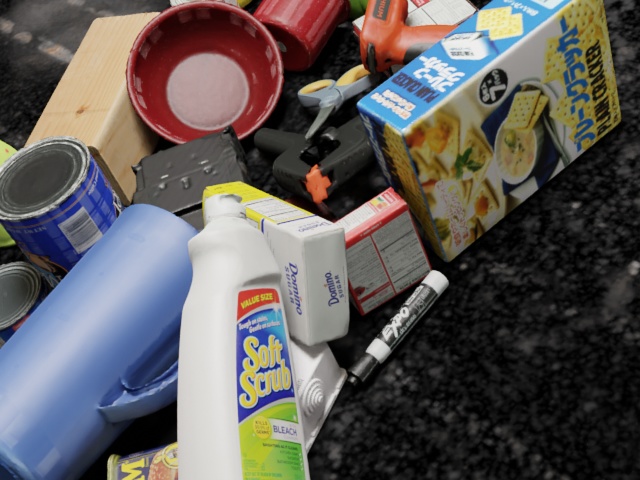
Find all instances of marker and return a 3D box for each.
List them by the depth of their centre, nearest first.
[{"bbox_3d":[0.062,0.073,0.871,0.020,0.020,0.121,25,64,38],"label":"marker"}]

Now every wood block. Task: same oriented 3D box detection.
[{"bbox_3d":[-0.224,-0.142,1.143,0.091,0.090,0.206,-1,50,22],"label":"wood block"}]

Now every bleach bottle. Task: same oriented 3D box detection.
[{"bbox_3d":[-0.063,0.085,0.768,0.068,0.102,0.251,-22,66,35],"label":"bleach bottle"}]

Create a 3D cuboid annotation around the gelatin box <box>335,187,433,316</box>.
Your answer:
[{"bbox_3d":[0.047,0.011,0.885,0.073,0.089,0.030,-32,43,-7],"label":"gelatin box"}]

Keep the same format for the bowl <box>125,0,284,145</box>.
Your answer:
[{"bbox_3d":[-0.118,-0.165,1.112,0.162,0.055,0.162,0,78,-2],"label":"bowl"}]

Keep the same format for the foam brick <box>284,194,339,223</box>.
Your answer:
[{"bbox_3d":[-0.006,0.001,0.943,0.051,0.053,0.078,-34,44,-8],"label":"foam brick"}]

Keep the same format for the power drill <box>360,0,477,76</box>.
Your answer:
[{"bbox_3d":[0.141,-0.216,1.033,0.188,0.057,0.184,10,64,13],"label":"power drill"}]

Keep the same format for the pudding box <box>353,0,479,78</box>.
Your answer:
[{"bbox_3d":[0.102,-0.219,1.107,0.113,0.039,0.090,-30,47,-2],"label":"pudding box"}]

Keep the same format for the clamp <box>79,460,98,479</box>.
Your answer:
[{"bbox_3d":[-0.232,0.163,0.905,0.120,0.039,0.172,-45,54,-15],"label":"clamp"}]

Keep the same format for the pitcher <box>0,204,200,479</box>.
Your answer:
[{"bbox_3d":[-0.173,0.095,0.851,0.145,0.149,0.242,40,57,-1],"label":"pitcher"}]

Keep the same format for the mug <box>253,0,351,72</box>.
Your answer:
[{"bbox_3d":[-0.032,-0.234,1.154,0.117,0.093,0.081,-13,41,57],"label":"mug"}]

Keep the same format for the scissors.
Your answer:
[{"bbox_3d":[-0.004,-0.130,1.040,0.096,0.016,0.201,-8,23,33],"label":"scissors"}]

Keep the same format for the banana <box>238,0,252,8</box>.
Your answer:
[{"bbox_3d":[-0.122,-0.283,1.269,0.197,0.037,0.070,-42,31,-17],"label":"banana"}]

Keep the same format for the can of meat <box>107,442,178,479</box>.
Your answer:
[{"bbox_3d":[-0.110,0.202,0.803,0.084,0.057,0.102,-16,45,6],"label":"can of meat"}]

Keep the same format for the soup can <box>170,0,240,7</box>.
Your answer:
[{"bbox_3d":[-0.115,-0.236,1.172,0.068,0.102,0.068,-12,46,13],"label":"soup can"}]

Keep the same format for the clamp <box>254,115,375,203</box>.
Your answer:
[{"bbox_3d":[-0.003,-0.082,0.987,0.165,0.036,0.209,-13,21,18],"label":"clamp"}]

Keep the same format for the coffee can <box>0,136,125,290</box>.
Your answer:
[{"bbox_3d":[-0.228,-0.011,0.989,0.103,0.140,0.103,-12,46,13],"label":"coffee can"}]

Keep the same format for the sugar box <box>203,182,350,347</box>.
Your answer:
[{"bbox_3d":[-0.039,0.015,0.885,0.048,0.093,0.176,-15,23,-30],"label":"sugar box"}]

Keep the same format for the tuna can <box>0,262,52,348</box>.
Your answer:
[{"bbox_3d":[-0.300,0.064,1.027,0.086,0.033,0.086,-12,46,13],"label":"tuna can"}]
